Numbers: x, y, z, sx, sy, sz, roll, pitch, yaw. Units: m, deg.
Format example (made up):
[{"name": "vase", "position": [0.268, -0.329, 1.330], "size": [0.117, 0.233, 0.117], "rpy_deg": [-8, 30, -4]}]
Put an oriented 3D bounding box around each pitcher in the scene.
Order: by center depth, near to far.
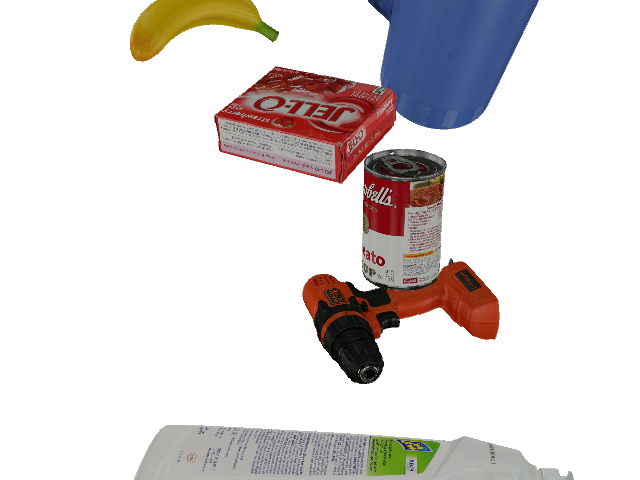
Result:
[{"name": "pitcher", "position": [0.113, -0.213, 0.924], "size": [0.144, 0.149, 0.243], "rpy_deg": [-19, -28, -19]}]

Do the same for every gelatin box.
[{"name": "gelatin box", "position": [-0.008, -0.074, 0.656], "size": [0.089, 0.030, 0.073], "rpy_deg": [15, 40, 25]}]

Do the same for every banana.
[{"name": "banana", "position": [-0.119, -0.212, 1.022], "size": [0.070, 0.037, 0.197], "rpy_deg": [45, 38, 19]}]

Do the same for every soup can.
[{"name": "soup can", "position": [0.069, -0.018, 0.892], "size": [0.068, 0.102, 0.068], "rpy_deg": [0, 25, 0]}]

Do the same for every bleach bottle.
[{"name": "bleach bottle", "position": [0.022, 0.152, 0.630], "size": [0.251, 0.068, 0.102], "rpy_deg": [0, 16, 5]}]

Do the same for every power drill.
[{"name": "power drill", "position": [0.087, 0.081, 1.117], "size": [0.187, 0.057, 0.184], "rpy_deg": [-7, 28, -14]}]
